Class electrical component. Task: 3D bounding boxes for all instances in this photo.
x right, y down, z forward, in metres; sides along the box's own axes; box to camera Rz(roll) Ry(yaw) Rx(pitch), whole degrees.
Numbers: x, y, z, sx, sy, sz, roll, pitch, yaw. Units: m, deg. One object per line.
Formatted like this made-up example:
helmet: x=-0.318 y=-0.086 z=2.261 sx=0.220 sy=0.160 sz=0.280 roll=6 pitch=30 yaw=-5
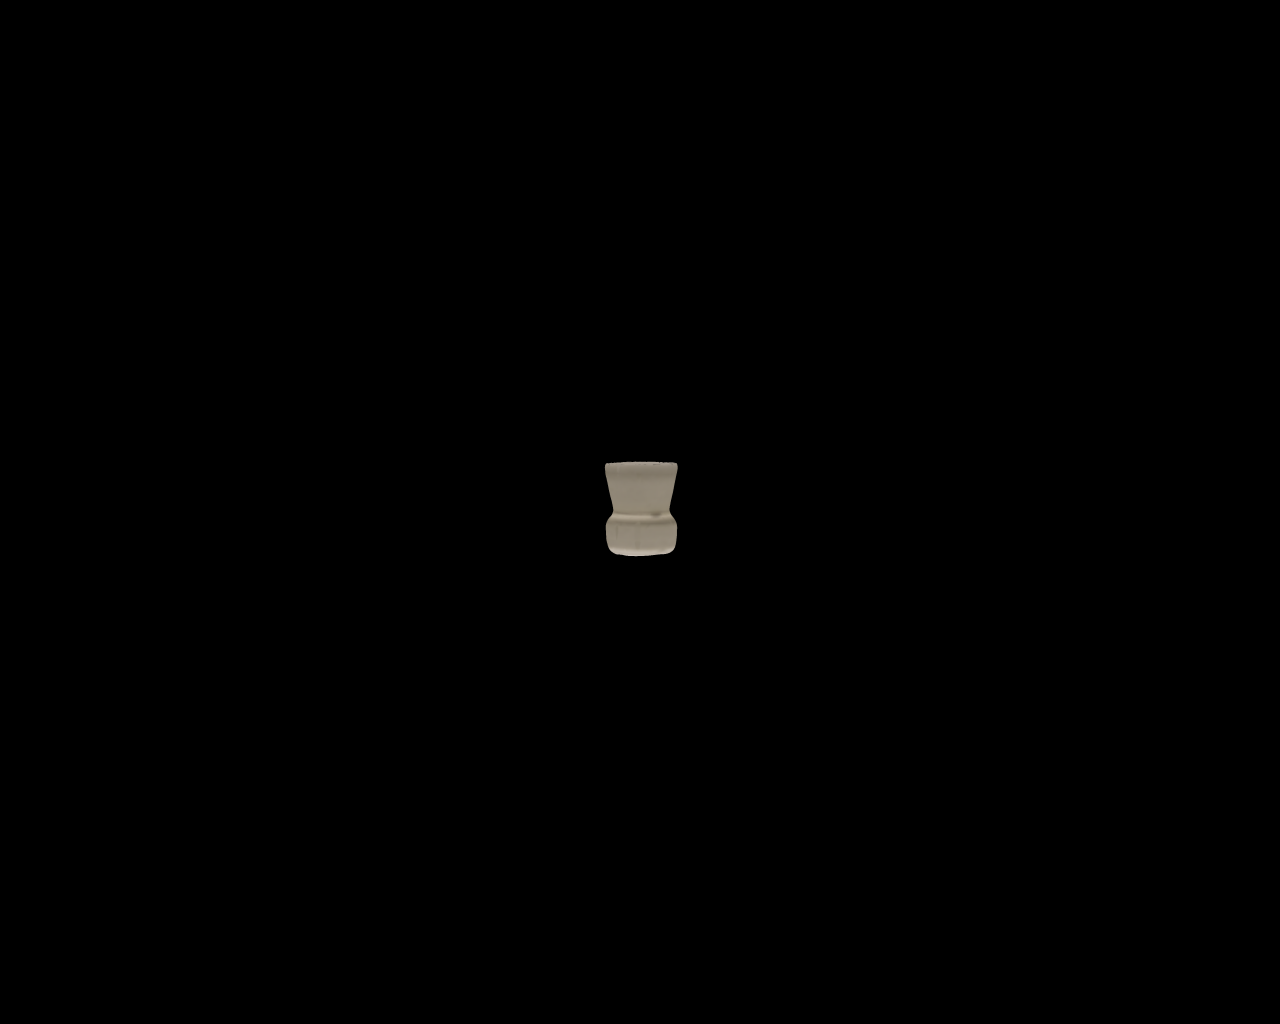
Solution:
electrical component: x=0.001 y=-0.003 z=0.650 sx=0.045 sy=0.055 sz=0.045 roll=0 pitch=4 yaw=0
